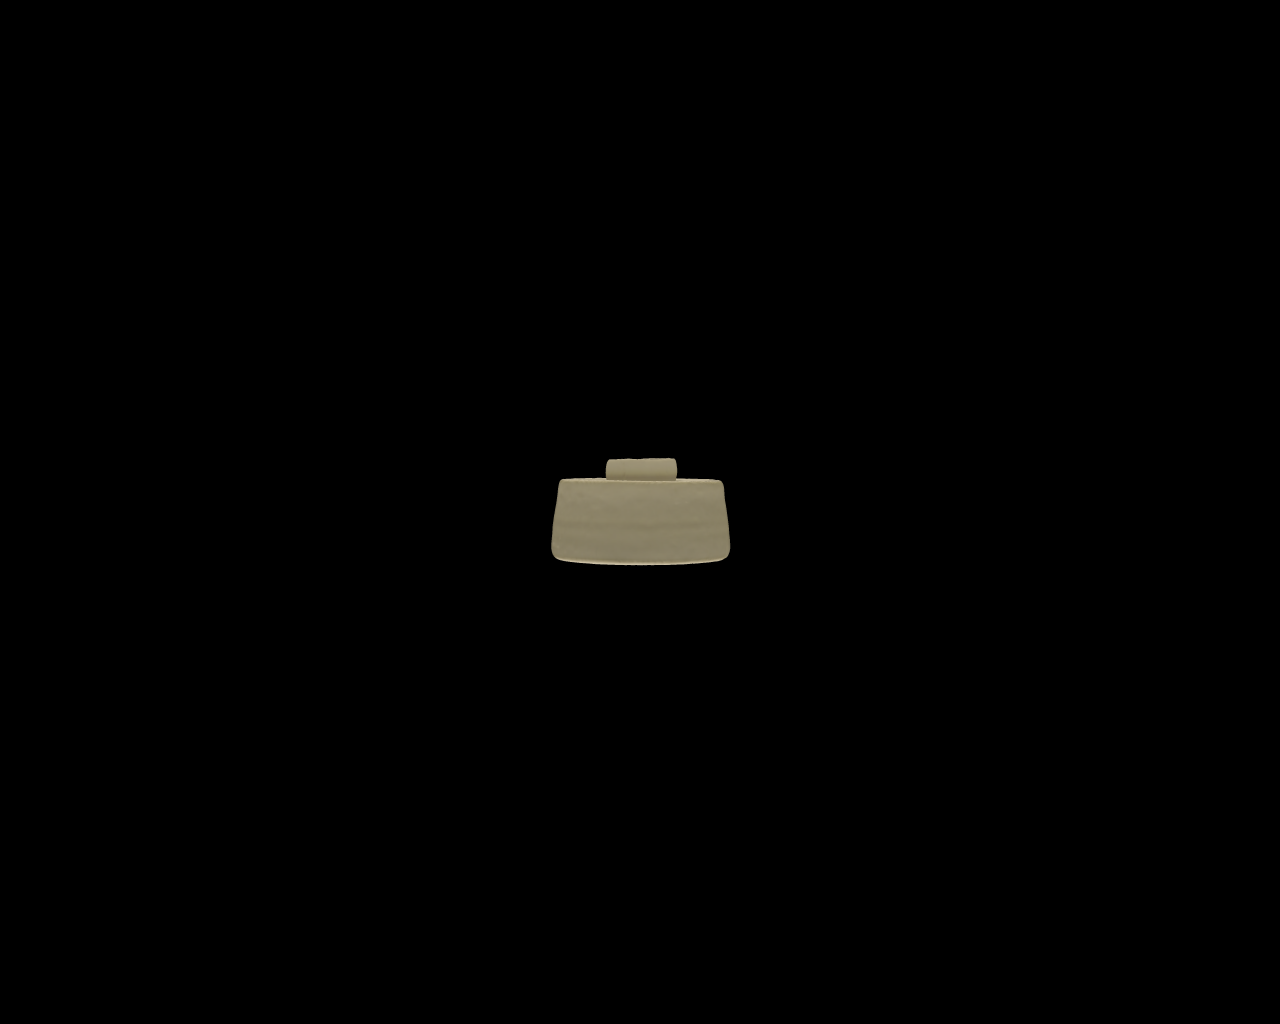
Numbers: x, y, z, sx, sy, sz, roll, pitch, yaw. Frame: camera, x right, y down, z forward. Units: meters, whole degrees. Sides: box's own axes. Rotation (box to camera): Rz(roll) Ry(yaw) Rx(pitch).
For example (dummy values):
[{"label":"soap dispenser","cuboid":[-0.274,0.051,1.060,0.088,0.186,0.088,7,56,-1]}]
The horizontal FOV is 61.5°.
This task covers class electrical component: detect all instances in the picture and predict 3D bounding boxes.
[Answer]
[{"label":"electrical component","cuboid":[0.001,-0.003,0.650,0.108,0.060,0.108,0,2,0]}]
